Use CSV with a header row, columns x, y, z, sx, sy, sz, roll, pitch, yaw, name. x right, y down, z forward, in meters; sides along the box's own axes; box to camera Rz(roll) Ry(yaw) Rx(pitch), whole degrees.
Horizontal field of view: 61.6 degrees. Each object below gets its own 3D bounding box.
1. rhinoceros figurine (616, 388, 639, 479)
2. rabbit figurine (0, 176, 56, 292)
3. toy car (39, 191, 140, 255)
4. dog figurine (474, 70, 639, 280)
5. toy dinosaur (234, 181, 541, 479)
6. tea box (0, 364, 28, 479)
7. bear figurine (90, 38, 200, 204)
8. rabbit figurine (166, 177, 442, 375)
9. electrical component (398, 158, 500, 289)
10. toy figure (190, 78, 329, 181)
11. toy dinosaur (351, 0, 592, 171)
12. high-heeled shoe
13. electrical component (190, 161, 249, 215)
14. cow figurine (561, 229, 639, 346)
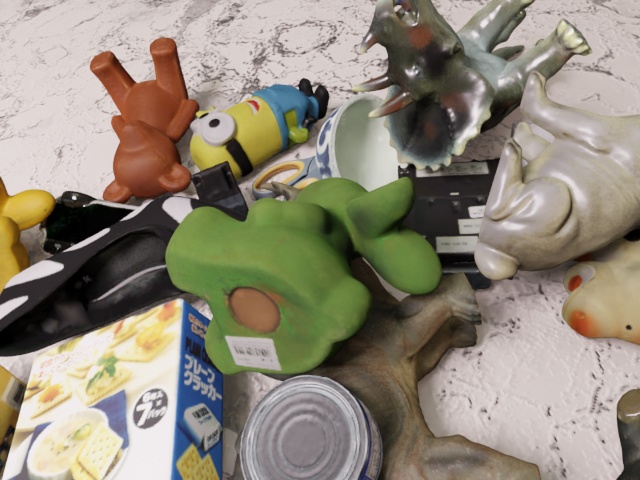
x,y,z,sx,sy,sz,roll,pitch,yaw,name
0.231,0.151,0.334,0.190,0.112,0.073,-48,28,-12,rhinoceros figurine
-0.362,0.003,0.563,0.162,0.122,0.173,-63,28,2,rabbit figurine
-0.219,-0.005,0.583,0.202,0.056,0.073,9,77,19,toy car
0.227,-0.025,0.399,0.191,0.121,0.172,20,87,19,dog figurine
0.032,0.092,0.428,0.199,0.104,0.472,-15,45,4,toy dinosaur
-0.292,0.188,0.415,0.068,0.098,0.170,-1,48,10,tea box
-0.220,-0.143,0.663,0.120,0.131,0.196,-11,43,6,bear figurine
-0.001,-0.001,0.387,0.159,0.121,0.170,-10,27,30,rabbit figurine
0.131,-0.016,0.525,0.115,0.058,0.134,-1,51,13,electrical component
-0.071,-0.134,0.655,0.180,0.089,0.082,-28,20,-25,toy figure
0.164,-0.167,0.582,0.192,0.405,0.131,-38,83,22,toy dinosaur
-0.164,0.038,0.455,0.249,0.086,0.145,-6,35,24,high-heeled shoe
-0.095,-0.018,0.563,0.048,0.074,0.119,-23,45,-7,electrical component
0.282,0.019,0.452,0.195,0.085,0.127,-31,45,-15,cow figurine
